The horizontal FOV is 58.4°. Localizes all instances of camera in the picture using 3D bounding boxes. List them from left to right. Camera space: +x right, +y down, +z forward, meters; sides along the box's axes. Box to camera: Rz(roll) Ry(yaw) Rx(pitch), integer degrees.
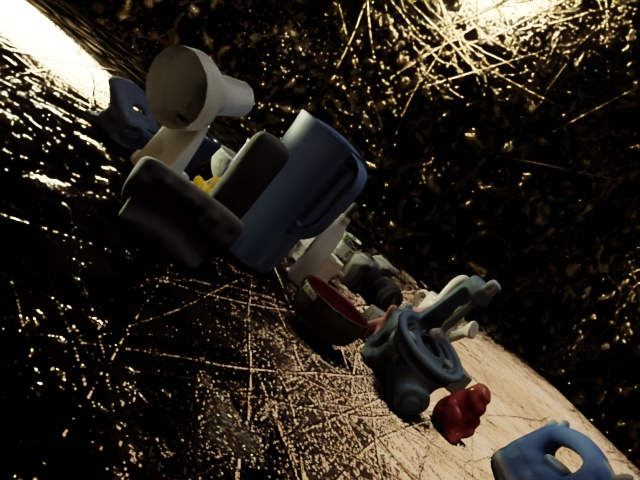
[{"bbox_3d":[0.132,0.096,1.340,0.144,0.100,0.136,33,9,-40],"label":"camera"}]

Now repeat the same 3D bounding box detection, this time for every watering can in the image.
[{"bbox_3d":[0.285,0.167,1.303,0.172,0.194,0.101,42,8,23],"label":"watering can"}]

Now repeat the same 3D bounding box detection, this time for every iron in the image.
[{"bbox_3d":[0.336,0.323,0.814,0.119,0.141,0.258,38,7,-6],"label":"iron"}]

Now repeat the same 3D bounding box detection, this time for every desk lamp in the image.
[{"bbox_3d":[-0.205,-0.184,0.914,0.117,0.213,0.204,42,7,18],"label":"desk lamp"}]

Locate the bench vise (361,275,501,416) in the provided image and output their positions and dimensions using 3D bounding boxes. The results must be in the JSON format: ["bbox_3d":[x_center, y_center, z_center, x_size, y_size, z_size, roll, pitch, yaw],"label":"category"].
[{"bbox_3d":[0.153,0.119,0.832,0.122,0.219,0.206,35,8,-32],"label":"bench vise"}]

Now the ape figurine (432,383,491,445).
[{"bbox_3d":[0.216,0.251,0.849,0.078,0.092,0.076,36,8,-21],"label":"ape figurine"}]

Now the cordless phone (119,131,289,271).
[{"bbox_3d":[-0.137,-0.072,0.686,0.148,0.185,0.094,37,7,-19],"label":"cordless phone"}]

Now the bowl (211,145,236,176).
[{"bbox_3d":[-0.183,-0.136,1.281,0.167,0.074,0.167,39,7,-5],"label":"bowl"}]

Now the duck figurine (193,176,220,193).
[{"bbox_3d":[-0.157,-0.048,0.831,0.104,0.086,0.078,40,7,8],"label":"duck figurine"}]

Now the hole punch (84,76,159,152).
[{"bbox_3d":[-0.322,-0.211,0.979,0.101,0.091,0.109,41,7,14],"label":"hole punch"}]

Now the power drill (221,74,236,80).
[{"bbox_3d":[-0.240,-0.252,1.170,0.076,0.208,0.228,33,10,-42],"label":"power drill"}]

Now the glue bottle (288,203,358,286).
[{"bbox_3d":[0.009,0.004,1.001,0.037,0.173,0.078,38,7,-11],"label":"glue bottle"}]

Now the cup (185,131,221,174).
[{"bbox_3d":[-0.249,-0.173,1.097,0.092,0.095,0.118,39,7,-4],"label":"cup"}]

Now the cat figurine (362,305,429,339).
[{"bbox_3d":[0.144,0.150,1.003,0.128,0.117,0.067,33,10,-43],"label":"cat figurine"}]
